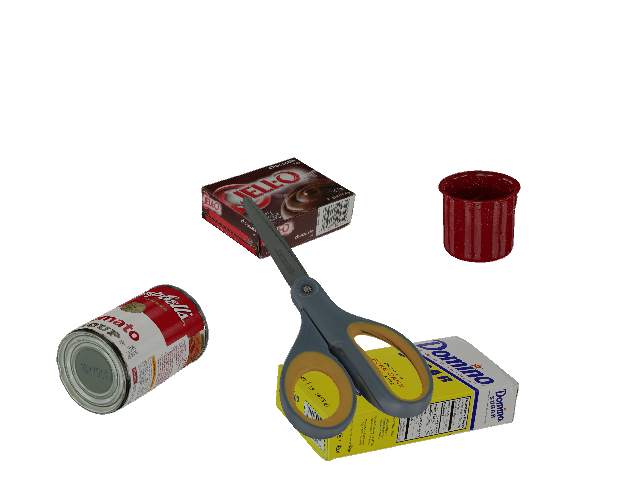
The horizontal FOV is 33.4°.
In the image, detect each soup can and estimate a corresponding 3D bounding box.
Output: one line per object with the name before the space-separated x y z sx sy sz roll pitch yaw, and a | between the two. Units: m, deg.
soup can | -0.141 0.081 0.807 0.069 0.068 0.102 0 16 30

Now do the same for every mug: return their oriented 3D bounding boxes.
mug | 0.192 -0.031 1.246 0.093 0.081 0.117 18 33 37

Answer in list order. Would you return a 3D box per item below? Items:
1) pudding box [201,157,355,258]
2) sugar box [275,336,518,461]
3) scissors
pudding box | -0.039 -0.032 0.977 0.113 0.039 0.090 -19 39 -37
sugar box | 0.062 0.124 0.868 0.176 0.048 0.093 -9 26 -25
scissors | -0.018 0.047 0.650 0.096 0.016 0.202 -33 54 -27
